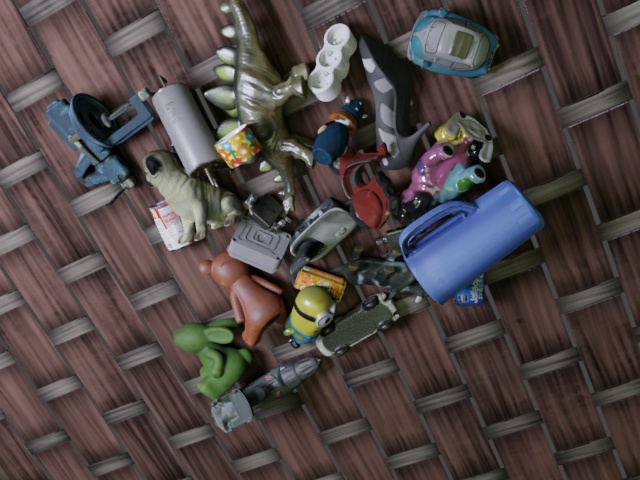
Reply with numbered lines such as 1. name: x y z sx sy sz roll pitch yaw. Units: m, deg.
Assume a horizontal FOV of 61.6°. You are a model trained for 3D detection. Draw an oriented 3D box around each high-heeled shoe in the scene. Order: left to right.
1. high-heeled shoe: 0.116 -0.259 1.037 0.145 0.086 0.248 -37 83 47

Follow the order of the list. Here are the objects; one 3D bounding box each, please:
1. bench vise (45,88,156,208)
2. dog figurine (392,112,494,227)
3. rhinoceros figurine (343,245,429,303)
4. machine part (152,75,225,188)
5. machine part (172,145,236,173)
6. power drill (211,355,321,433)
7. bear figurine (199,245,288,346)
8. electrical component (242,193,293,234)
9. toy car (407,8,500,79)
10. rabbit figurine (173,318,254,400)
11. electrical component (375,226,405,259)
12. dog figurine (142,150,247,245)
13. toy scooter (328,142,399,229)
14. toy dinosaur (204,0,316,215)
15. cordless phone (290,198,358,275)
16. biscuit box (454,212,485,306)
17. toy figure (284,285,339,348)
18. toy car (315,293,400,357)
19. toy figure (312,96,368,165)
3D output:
1. bench vise: -0.414 -0.211 1.071 0.241 0.129 0.223 -29 106 19
2. dog figurine: 0.221 -0.120 1.044 0.108 0.191 0.219 33 143 -8
3. rhinoceros figurine: 0.141 0.076 1.114 0.190 0.073 0.112 10 132 10
4. machine part: -0.251 -0.207 1.024 0.079 0.079 0.243 -28 85 14
5. machine part: -0.239 -0.174 1.105 0.139 0.039 0.084 9 104 5
6. power drill: -0.126 0.329 1.176 0.232 0.207 0.086 -33 86 26
7. bear figurine: -0.166 0.112 1.163 0.196 0.120 0.131 43 154 17
8. electrical component: -0.108 -0.055 1.104 0.102 0.078 0.045 47 148 -5
9. toy car: 0.240 -0.345 0.962 0.162 0.103 0.109 19 110 2
10. rabbit figurine: -0.244 0.247 1.200 0.159 0.121 0.170 -41 102 10
11. electrical component: 0.166 0.006 1.127 0.094 0.021 0.063 -16 106 12
12. dog figurine: -0.247 -0.107 1.080 0.121 0.172 0.190 -13 103 40
13. toy scooter: 0.098 -0.115 1.037 0.135 0.075 0.184 -28 88 44
14. toy dinosaur: -0.114 -0.273 1.022 0.199 0.105 0.470 -6 107 9
15. cordless phone: -0.001 -0.003 1.058 0.146 0.184 0.088 -41 95 17
16. biscuit box: 0.307 0.035 1.100 0.059 0.063 0.202 -1 108 8
17. toy figure: -0.029 0.166 1.143 0.089 0.082 0.180 25 141 -10
18. toy car: 0.080 0.187 1.181 0.202 0.056 0.073 -33 96 14
19. toy figure: 0.036 -0.211 1.024 0.058 0.154 0.064 10 146 33
